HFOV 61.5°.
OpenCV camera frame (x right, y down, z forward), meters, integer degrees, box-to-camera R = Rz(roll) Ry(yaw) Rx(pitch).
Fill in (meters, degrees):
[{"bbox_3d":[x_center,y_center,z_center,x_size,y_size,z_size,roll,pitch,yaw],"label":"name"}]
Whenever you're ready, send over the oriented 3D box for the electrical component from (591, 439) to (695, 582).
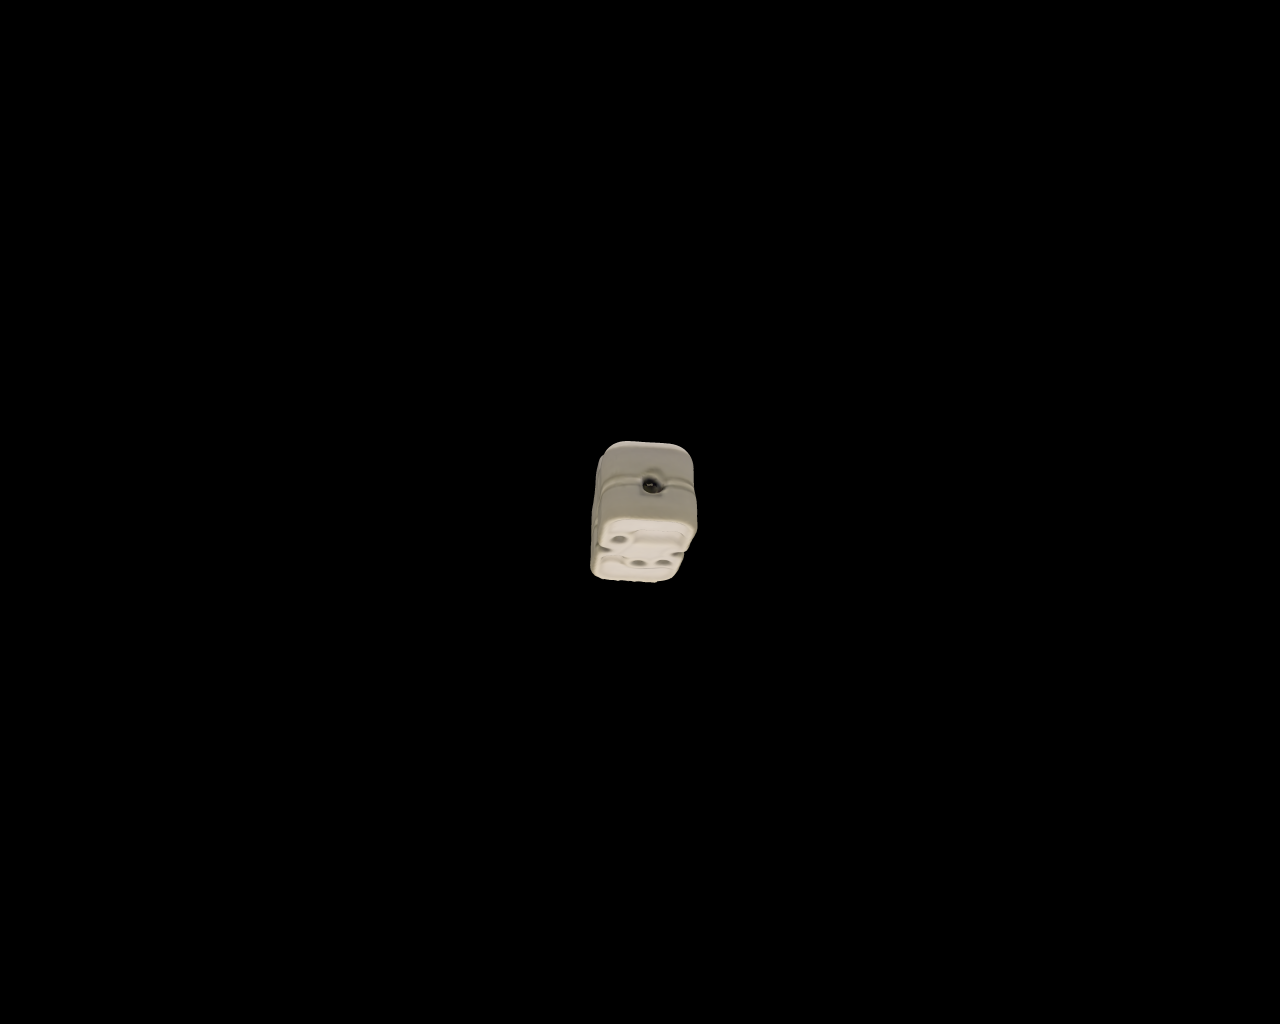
[{"bbox_3d":[0.001,-0.003,0.650,0.054,0.059,0.095,3,-26,-7],"label":"electrical component"}]
